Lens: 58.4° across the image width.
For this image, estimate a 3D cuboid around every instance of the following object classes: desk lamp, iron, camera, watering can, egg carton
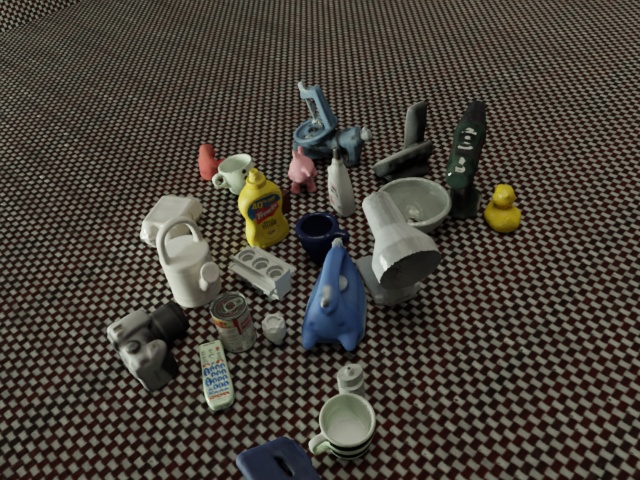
[{"bbox_3d":[0.133,0.027,1.070,0.118,0.214,0.202,-18,43,-10],"label":"desk lamp"},{"bbox_3d":[0.028,0.080,1.083,0.118,0.142,0.258,0,43,9],"label":"iron"},{"bbox_3d":[-0.307,0.178,1.060,0.137,0.101,0.142,-34,48,-25],"label":"camera"},{"bbox_3d":[-0.259,0.037,1.136,0.172,0.194,0.101,12,46,21],"label":"watering can"},{"bbox_3d":[-0.341,-0.044,1.328,0.107,0.069,0.150,7,45,16],"label":"egg carton"}]

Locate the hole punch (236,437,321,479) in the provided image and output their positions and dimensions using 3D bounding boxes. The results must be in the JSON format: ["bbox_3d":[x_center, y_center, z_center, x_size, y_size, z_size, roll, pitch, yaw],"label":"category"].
[{"bbox_3d":[-0.059,0.346,0.847,0.101,0.091,0.108,-32,47,-23],"label":"hole punch"}]

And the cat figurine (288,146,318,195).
[{"bbox_3d":[-0.044,-0.176,1.389,0.067,0.118,0.127,-6,43,3],"label":"cat figurine"}]

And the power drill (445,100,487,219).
[{"bbox_3d":[0.319,-0.163,1.249,0.075,0.209,0.230,9,45,18],"label":"power drill"}]

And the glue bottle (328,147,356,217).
[{"bbox_3d":[0.043,-0.137,1.291,0.037,0.173,0.078,-26,45,-18],"label":"glue bottle"}]

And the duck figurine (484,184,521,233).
[{"bbox_3d":[0.396,-0.075,1.233,0.077,0.086,0.104,-4,43,5],"label":"duck figurine"}]

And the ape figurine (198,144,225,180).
[{"bbox_3d":[-0.284,-0.207,1.479,0.077,0.092,0.076,22,51,29],"label":"ape figurine"}]

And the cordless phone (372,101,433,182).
[{"bbox_3d":[0.197,-0.235,1.364,0.148,0.185,0.093,-29,46,-20],"label":"cordless phone"}]

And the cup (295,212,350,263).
[{"bbox_3d":[0.011,0.004,1.202,0.117,0.095,0.092,13,47,22],"label":"cup"}]

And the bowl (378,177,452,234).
[{"bbox_3d":[0.202,-0.060,1.257,0.167,0.075,0.167,-4,43,4],"label":"bowl"}]

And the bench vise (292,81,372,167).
[{"bbox_3d":[0.024,-0.298,1.433,0.207,0.220,0.121,-5,43,4],"label":"bench vise"}]
